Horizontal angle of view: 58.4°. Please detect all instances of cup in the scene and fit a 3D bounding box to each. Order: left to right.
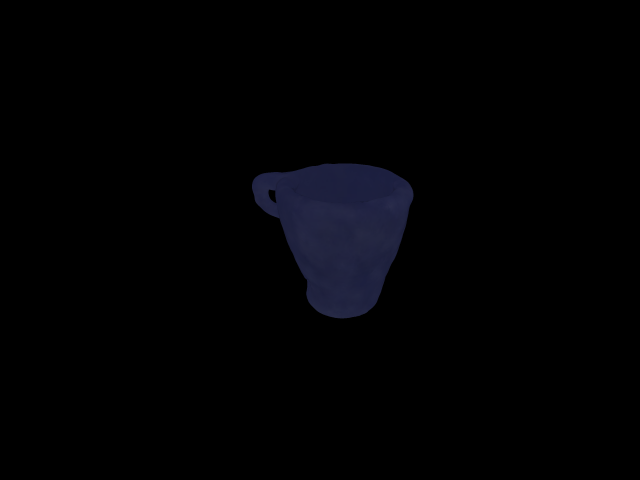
[{"bbox_3d":[0.004,0.001,0.400,0.117,0.095,0.092,12,27,25],"label":"cup"}]
